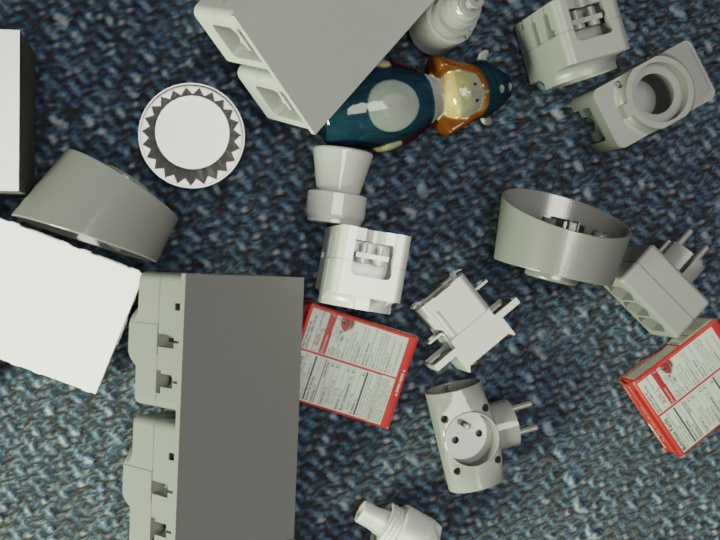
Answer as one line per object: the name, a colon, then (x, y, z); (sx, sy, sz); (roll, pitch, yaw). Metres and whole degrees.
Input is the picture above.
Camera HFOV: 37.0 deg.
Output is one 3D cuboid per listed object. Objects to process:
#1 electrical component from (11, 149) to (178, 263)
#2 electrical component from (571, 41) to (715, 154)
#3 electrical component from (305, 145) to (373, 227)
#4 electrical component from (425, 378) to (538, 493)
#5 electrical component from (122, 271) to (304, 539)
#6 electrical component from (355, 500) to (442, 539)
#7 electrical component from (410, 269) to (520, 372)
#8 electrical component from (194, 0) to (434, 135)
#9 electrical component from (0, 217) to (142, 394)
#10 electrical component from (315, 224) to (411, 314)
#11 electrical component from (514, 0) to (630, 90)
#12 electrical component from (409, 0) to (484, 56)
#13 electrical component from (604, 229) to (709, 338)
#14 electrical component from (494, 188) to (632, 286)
electrical component: (-0.178, -0.037, 0.740); (0.099, 0.099, 0.064); (32, 79, -9)
electrical component: (0.219, -0.133, 0.828); (0.089, 0.056, 0.050); (-29, 95, -8)
electrical component: (-0.016, -0.061, 0.794); (0.045, 0.045, 0.055); (8, 90, -10)
electrical component: (0.096, 0.120, 0.815); (0.079, 0.044, 0.077); (-14, 93, -9)
electrical component: (-0.101, 0.096, 0.747); (0.105, 0.060, 0.186); (2, 90, -47)
electrical component: (0.027, 0.195, 0.805); (0.062, 0.043, 0.043); (31, 85, -7)
electrical component: (0.076, 0.038, 0.813); (0.081, 0.042, 0.063); (-39, 93, -8)
electrical component: (-0.017, -0.201, 0.750); (0.186, 0.060, 0.105); (-50, 132, -17)
electrical component: (-0.237, 0.016, 0.747); (0.150, 0.062, 0.089); (22, 86, -9)
electrical component: (0.000, 0.000, 0.774); (0.050, 0.089, 0.055); (10, 89, -10)
electrical component: (0.157, -0.169, 0.800); (0.050, 0.089, 0.055); (-17, 93, -9)
electrical component: (0.067, -0.186, 0.793); (0.040, 0.078, 0.040); (3, 82, -23)
electrical component: (0.240, 0.002, 0.838); (0.066, 0.047, 0.076); (44, 84, -8)
electrical component: (0.149, -0.024, 0.799); (0.099, 0.099, 0.064); (12, 95, -10)
